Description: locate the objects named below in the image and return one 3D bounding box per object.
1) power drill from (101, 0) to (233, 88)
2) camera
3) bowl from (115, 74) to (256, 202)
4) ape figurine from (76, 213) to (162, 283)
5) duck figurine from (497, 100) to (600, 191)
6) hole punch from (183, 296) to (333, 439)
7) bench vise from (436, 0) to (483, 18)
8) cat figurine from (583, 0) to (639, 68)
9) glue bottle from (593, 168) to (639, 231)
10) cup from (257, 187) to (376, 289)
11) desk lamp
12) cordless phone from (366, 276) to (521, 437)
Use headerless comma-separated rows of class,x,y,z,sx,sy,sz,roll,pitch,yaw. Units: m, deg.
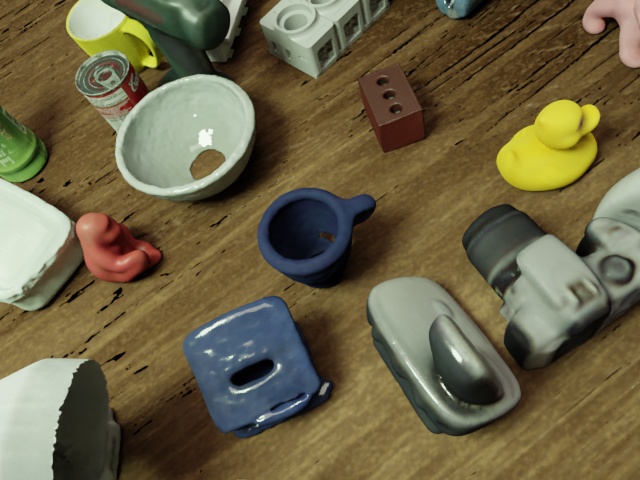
power drill,-0.191,-0.249,0.677,0.229,0.209,0.076,25,71,23
camera,0.204,0.020,0.510,0.143,0.101,0.136,-32,61,-5
bowl,-0.146,-0.107,0.670,0.167,0.075,0.167,-5,62,10
ape figurine,-0.228,0.003,0.623,0.076,0.092,0.077,-24,60,0
duck figurine,0.231,-0.101,0.575,0.104,0.086,0.077,-20,61,2
hole punch,-0.056,0.118,0.525,0.108,0.091,0.101,-25,60,-1
bench vise,0.136,-0.387,0.667,0.206,0.220,0.121,19,69,21
cat figurine,0.351,-0.254,0.608,0.067,0.118,0.127,-30,61,-3
glue bottle,0.284,-0.039,0.481,0.078,0.173,0.037,25,71,24
cup,0.005,0.002,0.568,0.118,0.095,0.091,-27,60,-2
desk lamp,-0.249,0.173,0.470,0.203,0.214,0.118,-6,62,10
cordless phone,0.094,0.075,0.458,0.094,0.185,0.147,-35,61,-6
